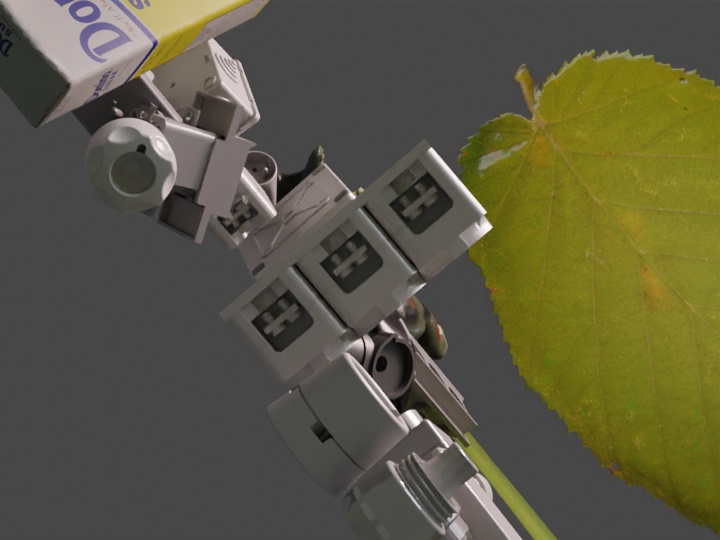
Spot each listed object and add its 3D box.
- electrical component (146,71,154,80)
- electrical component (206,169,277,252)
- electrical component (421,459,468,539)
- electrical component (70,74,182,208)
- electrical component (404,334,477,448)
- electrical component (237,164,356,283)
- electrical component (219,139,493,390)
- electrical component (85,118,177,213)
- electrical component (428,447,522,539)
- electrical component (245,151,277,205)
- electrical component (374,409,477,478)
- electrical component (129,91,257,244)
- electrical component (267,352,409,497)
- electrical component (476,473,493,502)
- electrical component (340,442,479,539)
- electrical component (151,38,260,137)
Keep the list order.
[{"bbox_3d":[-0.200,-0.168,0.824,0.077,0.044,0.079,51,1,-24],"label":"electrical component"},{"bbox_3d":[-0.108,-0.060,0.863,0.055,0.050,0.089,51,1,-20],"label":"electrical component"},{"bbox_3d":[0.036,0.134,0.555,0.078,0.040,0.040,52,1,4],"label":"electrical component"},{"bbox_3d":[-0.134,-0.083,0.642,0.083,0.047,0.075,51,1,-2],"label":"electrical component"},{"bbox_3d":[0.053,0.121,1.046,0.121,0.063,0.078,51,8,-34],"label":"electrical component"},{"bbox_3d":[-0.043,-0.026,0.909,0.056,0.109,0.108,48,2,-23],"label":"electrical component"},{"bbox_3d":[0.000,0.000,0.633,0.061,0.150,0.089,50,1,2],"label":"electrical component"},{"bbox_3d":[-0.116,-0.055,0.538,0.043,0.043,0.062,51,0,-24],"label":"electrical component"},{"bbox_3d":[0.058,0.152,0.620,0.099,0.048,0.099,51,1,14],"label":"electrical component"},{"bbox_3d":[-0.105,-0.063,1.061,0.077,0.043,0.079,99,-8,-57],"label":"electrical component"},{"bbox_3d":[0.035,0.123,0.746,0.075,0.047,0.083,51,1,22],"label":"electrical component"},{"bbox_3d":[-0.100,-0.061,0.603,0.064,0.081,0.042,12,9,-46],"label":"electrical component"},{"bbox_3d":[-0.010,0.073,0.519,0.055,0.047,0.055,51,1,-1],"label":"electrical component"},{"bbox_3d":[0.082,0.181,0.866,0.043,0.043,0.062,52,2,24],"label":"electrical component"},{"bbox_3d":[0.026,0.105,0.497,0.043,0.062,0.043,51,1,-1],"label":"electrical component"},{"bbox_3d":[-0.137,-0.135,0.871,0.048,0.100,0.099,45,16,-43],"label":"electrical component"}]
